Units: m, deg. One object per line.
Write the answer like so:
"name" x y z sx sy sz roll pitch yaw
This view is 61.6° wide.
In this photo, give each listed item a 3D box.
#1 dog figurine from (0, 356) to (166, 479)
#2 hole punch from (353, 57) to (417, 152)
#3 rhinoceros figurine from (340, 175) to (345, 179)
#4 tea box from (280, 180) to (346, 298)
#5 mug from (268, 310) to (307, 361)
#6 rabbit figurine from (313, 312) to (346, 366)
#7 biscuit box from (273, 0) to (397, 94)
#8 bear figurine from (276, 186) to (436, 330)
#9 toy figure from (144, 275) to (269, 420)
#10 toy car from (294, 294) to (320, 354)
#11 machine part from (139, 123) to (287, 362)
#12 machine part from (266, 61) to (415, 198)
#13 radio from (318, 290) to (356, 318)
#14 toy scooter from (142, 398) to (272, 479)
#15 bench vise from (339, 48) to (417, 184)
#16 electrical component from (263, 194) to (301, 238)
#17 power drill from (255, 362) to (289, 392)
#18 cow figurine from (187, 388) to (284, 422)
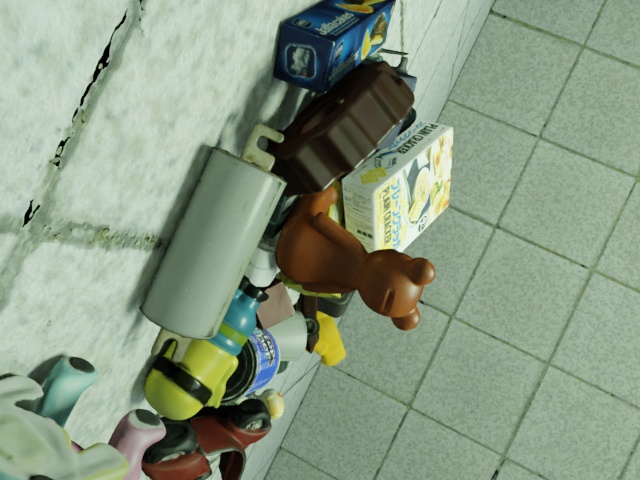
"dog figurine" -0.212 0.208 0.376 0.219 0.109 0.191 -63 171 6
"hole punch" 0.073 -0.184 0.739 0.092 0.116 0.142 -119 -139 -57
"rhinoceros figurine" 0.055 -0.096 1.097 0.190 0.073 0.112 -60 159 -13
"tea box" -0.002 -0.003 0.829 0.098 0.068 0.169 39 58 -61
"mug" -0.086 0.141 0.865 0.080 0.107 0.109 -50 -136 48
"rabbit figurine" -0.045 0.221 1.180 0.173 0.122 0.162 -24 138 -5
"biscuit box" 0.022 -0.229 0.601 0.203 0.063 0.059 -54 164 -47
"bear figurine" 0.049 0.020 0.674 0.132 0.196 0.120 -57 158 -51
"toy figure" -0.134 0.120 0.626 0.180 0.082 0.089 -56 151 -6
"toy car" -0.023 0.098 0.955 0.089 0.053 0.202 100 -7 -69
"machine part" -0.101 0.003 0.510 0.243 0.079 0.079 -65 170 4
"machine part" 0.014 -0.120 0.579 0.179 0.056 0.179 -35 -158 16
"radio" 0.036 0.044 1.147 0.229 0.131 0.073 -58 170 -31
"toy scooter" -0.154 0.292 0.727 0.184 0.075 0.135 -8 121 -26
"bench vise" 0.084 -0.193 0.881 0.224 0.129 0.240 -43 138 -39
"electrical component" -0.063 -0.046 0.664 0.074 0.048 0.119 -70 170 26
"power drill" -0.111 0.199 0.964 0.231 0.086 0.207 93 16 -45
"cow figurine" -0.139 0.270 0.818 0.167 0.068 0.098 -29 166 29
